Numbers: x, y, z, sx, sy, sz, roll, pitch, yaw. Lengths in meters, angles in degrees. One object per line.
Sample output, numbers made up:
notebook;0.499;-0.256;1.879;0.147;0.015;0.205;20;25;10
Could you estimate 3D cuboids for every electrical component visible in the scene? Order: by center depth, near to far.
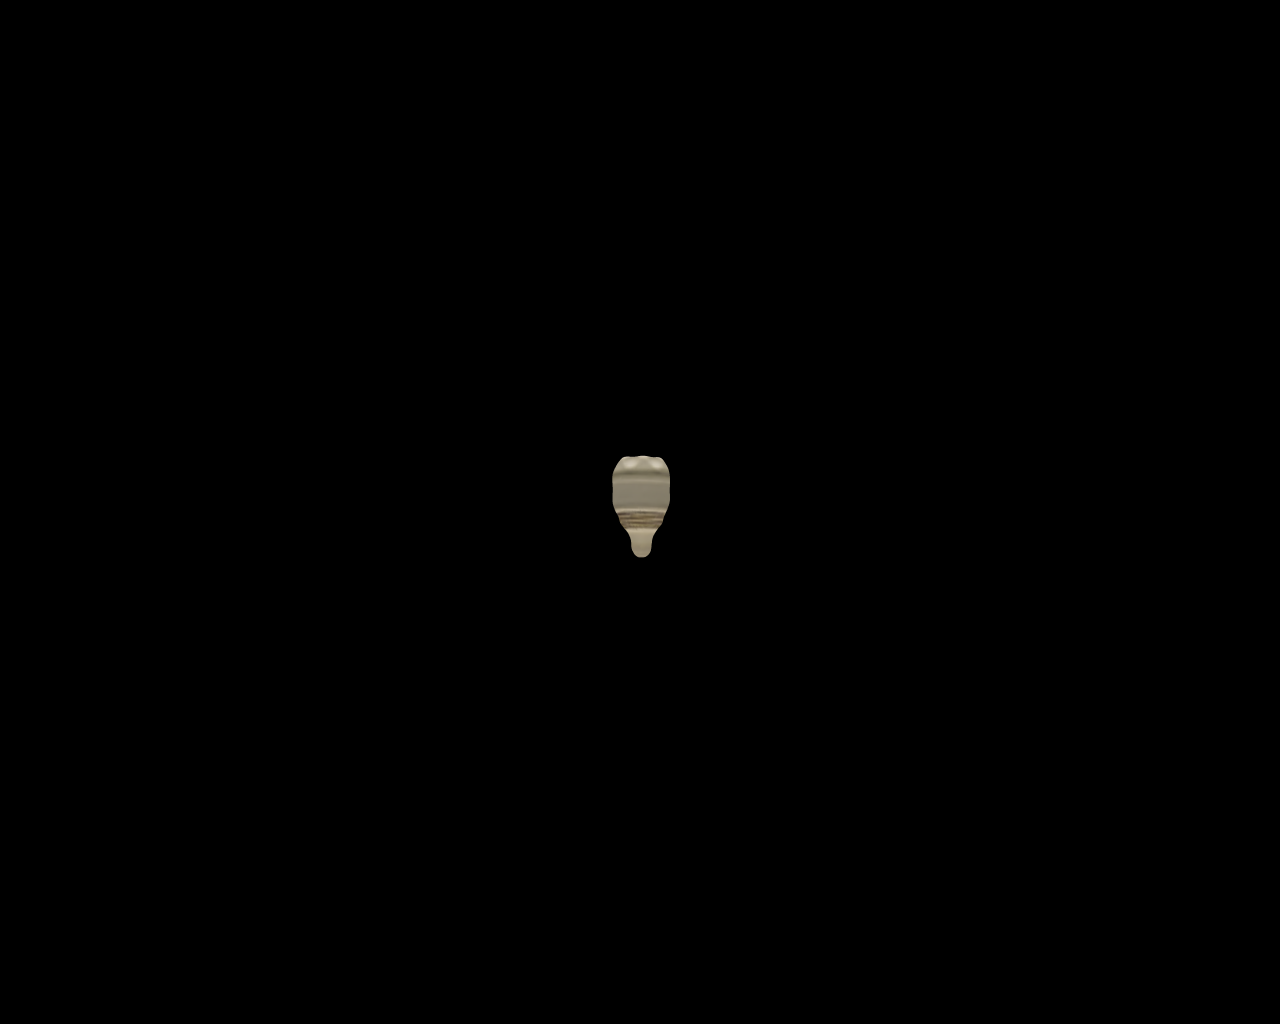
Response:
electrical component;0.001;-0.003;0.650;0.035;0.061;0.035;0;-3;0
